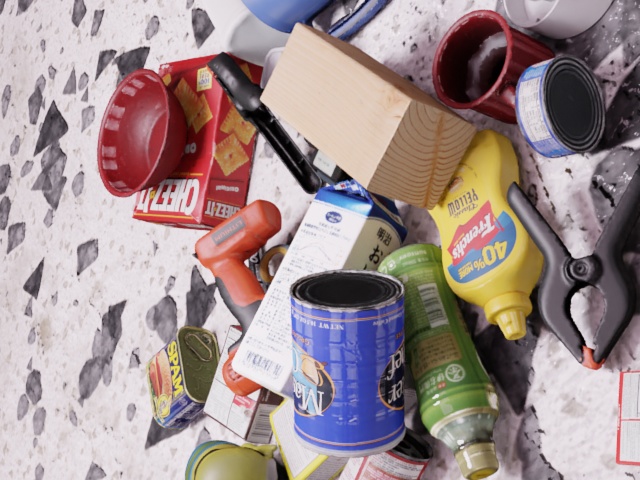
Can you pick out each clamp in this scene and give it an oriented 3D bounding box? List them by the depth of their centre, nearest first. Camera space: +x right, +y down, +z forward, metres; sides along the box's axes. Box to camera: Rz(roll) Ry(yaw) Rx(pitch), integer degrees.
[{"bbox_3d":[0.210,0.021,0.889,0.120,0.039,0.171,2,79,31],"label":"clamp"},{"bbox_3d":[-0.078,-0.157,1.196,0.036,0.164,0.210,-36,55,-3],"label":"clamp"}]

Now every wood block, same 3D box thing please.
[{"bbox_3d":[0.041,-0.122,1.018,0.206,0.090,0.091,43,111,47],"label":"wood block"}]

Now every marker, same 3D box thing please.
[{"bbox_3d":[-0.078,0.014,1.262,0.020,0.020,0.121,-32,56,40],"label":"marker"}]

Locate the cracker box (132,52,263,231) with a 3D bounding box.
[{"bbox_3d":[-0.156,-0.122,1.353,0.164,0.072,0.214,5,83,50],"label":"cracker box"}]

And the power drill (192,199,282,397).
[{"bbox_3d":[-0.048,0.051,1.148,0.184,0.057,0.188,-33,60,15],"label":"power drill"}]

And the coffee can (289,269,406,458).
[{"bbox_3d":[0.025,0.108,0.953,0.103,0.102,0.140,21,118,50],"label":"coffee can"}]

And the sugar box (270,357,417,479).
[{"bbox_3d":[0.025,0.166,1.079,0.176,0.048,0.093,-46,48,27],"label":"sugar box"}]

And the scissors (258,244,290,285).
[{"bbox_3d":[-0.008,0.001,1.183,0.202,0.016,0.096,-57,49,20],"label":"scissors"}]

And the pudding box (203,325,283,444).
[{"bbox_3d":[-0.080,0.162,1.207,0.090,0.039,0.113,22,94,49],"label":"pudding box"}]

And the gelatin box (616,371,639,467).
[{"bbox_3d":[0.259,0.135,0.802,0.089,0.030,0.073,153,124,-70],"label":"gelatin box"}]

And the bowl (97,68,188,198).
[{"bbox_3d":[-0.211,-0.127,1.318,0.162,0.055,0.162,-15,70,46],"label":"bowl"}]

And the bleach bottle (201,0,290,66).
[{"bbox_3d":[-0.116,-0.315,1.337,0.068,0.102,0.251,-52,46,22],"label":"bleach bottle"}]

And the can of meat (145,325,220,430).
[{"bbox_3d":[-0.164,0.168,1.290,0.084,0.057,0.102,-41,50,38],"label":"can of meat"}]

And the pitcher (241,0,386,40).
[{"bbox_3d":[0.023,-0.334,1.176,0.243,0.149,0.145,-30,40,37],"label":"pitcher"}]

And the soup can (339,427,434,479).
[{"bbox_3d":[0.055,0.229,1.006,0.069,0.068,0.102,40,110,47],"label":"soup can"}]

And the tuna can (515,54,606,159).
[{"bbox_3d":[0.206,-0.114,0.916,0.034,0.086,0.086,-11,71,49],"label":"tuna can"}]

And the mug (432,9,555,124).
[{"bbox_3d":[0.169,-0.147,0.972,0.093,0.081,0.117,-56,43,22],"label":"mug"}]

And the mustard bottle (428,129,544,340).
[{"bbox_3d":[0.152,0.001,0.967,0.096,0.058,0.191,-33,56,33],"label":"mustard bottle"}]
